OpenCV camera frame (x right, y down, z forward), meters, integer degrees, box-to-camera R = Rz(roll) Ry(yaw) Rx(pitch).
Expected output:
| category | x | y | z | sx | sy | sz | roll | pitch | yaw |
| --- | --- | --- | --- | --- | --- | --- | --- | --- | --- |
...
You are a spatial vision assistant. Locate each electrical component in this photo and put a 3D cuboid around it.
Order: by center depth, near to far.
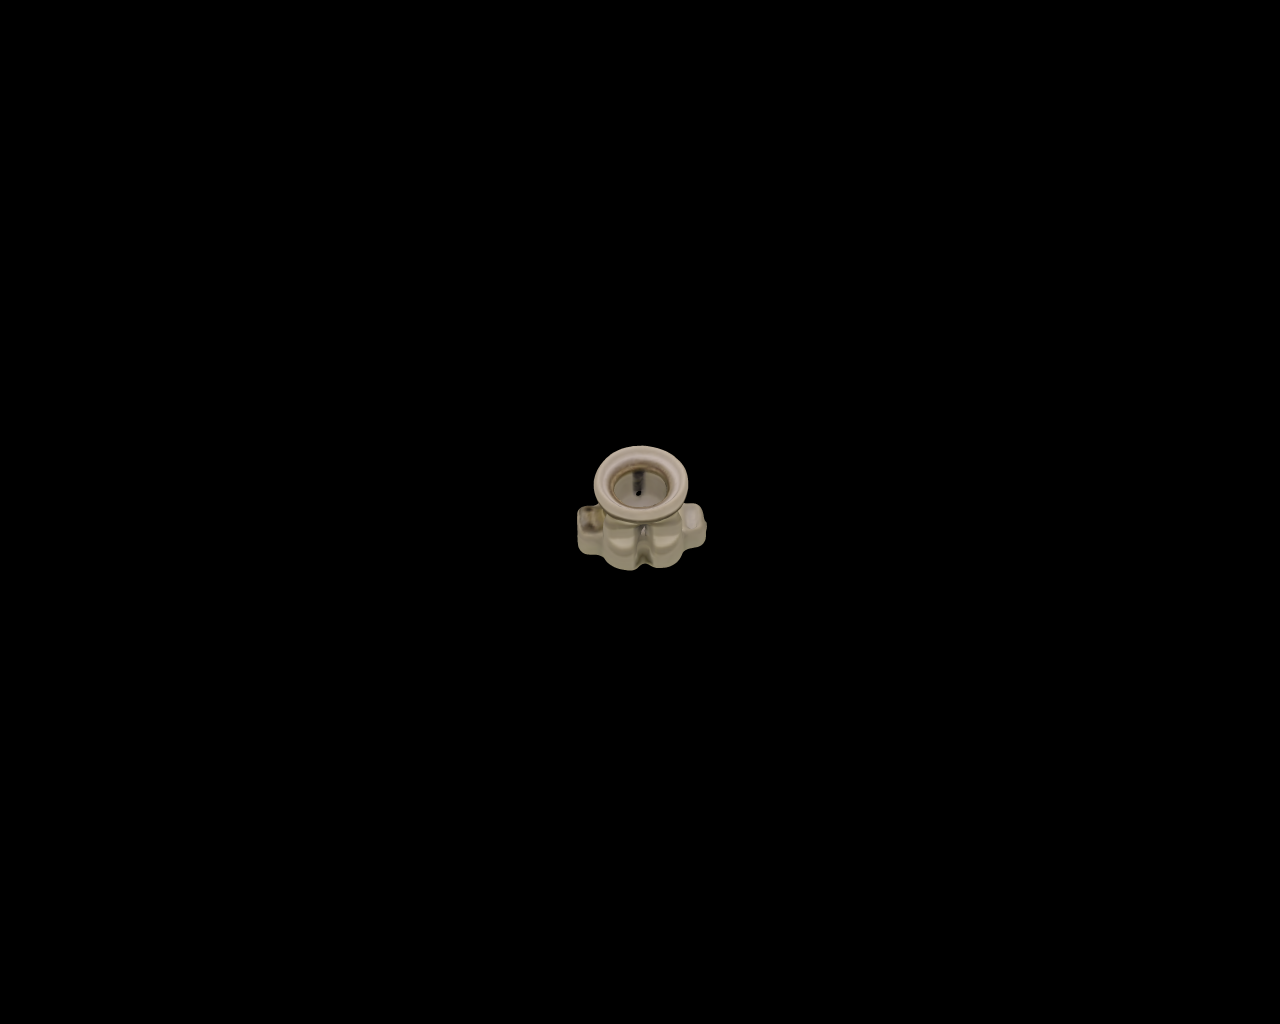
| category | x | y | z | sx | sy | sz | roll | pitch | yaw |
| --- | --- | --- | --- | --- | --- | --- | --- | --- | --- |
| electrical component | 0.001 | -0.003 | 0.650 | 0.078 | 0.058 | 0.056 | -2 | -40 | -2 |
